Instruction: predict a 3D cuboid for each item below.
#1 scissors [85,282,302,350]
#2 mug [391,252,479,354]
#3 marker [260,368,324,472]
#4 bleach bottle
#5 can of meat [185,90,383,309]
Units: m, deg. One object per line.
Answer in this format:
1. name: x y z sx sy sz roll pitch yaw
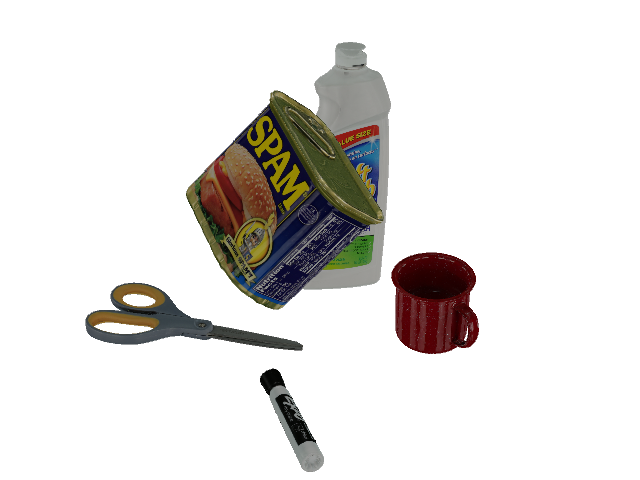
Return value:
1. scissors: -0.120 0.073 1.016 0.201 0.016 0.096 1 32 -6
2. mug: 0.133 0.078 1.189 0.093 0.081 0.117 -25 40 -31
3. marker: -0.025 0.142 0.862 0.020 0.020 0.121 0 27 -21
4. bleach bottle: 0.019 -0.075 1.087 0.102 0.251 0.068 -3 26 -9
5. can of meat: -0.024 -0.023 0.627 0.084 0.102 0.057 -44 -40 18
